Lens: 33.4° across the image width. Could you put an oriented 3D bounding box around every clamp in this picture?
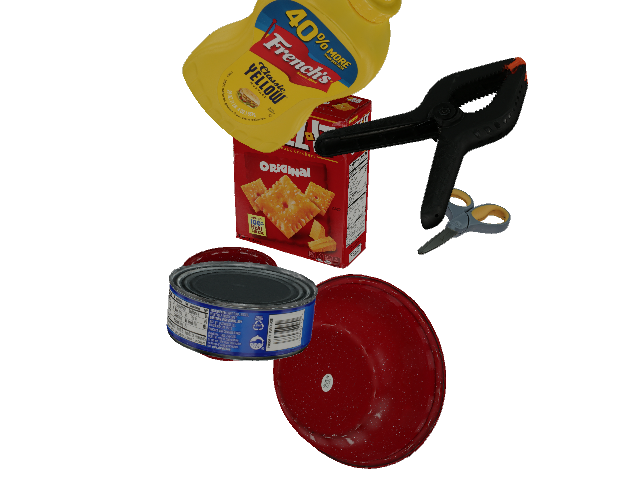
[{"bbox_3d":[0.120,-0.099,0.987,0.209,0.036,0.165,-31,48,-13],"label":"clamp"}]

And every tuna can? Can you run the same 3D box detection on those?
[{"bbox_3d":[-0.046,0.040,0.616,0.086,0.034,0.086,6,14,-2],"label":"tuna can"}]

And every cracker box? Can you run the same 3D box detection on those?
[{"bbox_3d":[-0.026,-0.085,1.336,0.164,0.214,0.072,17,36,24],"label":"cracker box"}]

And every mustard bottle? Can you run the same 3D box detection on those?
[{"bbox_3d":[-0.009,-0.138,0.744,0.192,0.096,0.058,-30,21,44],"label":"mustard bottle"}]

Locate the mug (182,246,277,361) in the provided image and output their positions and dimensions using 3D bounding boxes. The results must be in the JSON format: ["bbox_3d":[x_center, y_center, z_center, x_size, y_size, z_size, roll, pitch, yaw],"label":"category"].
[{"bbox_3d":[-0.080,0.067,1.030,0.093,0.081,0.117,-21,35,-36],"label":"mug"}]

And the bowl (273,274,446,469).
[{"bbox_3d":[0.018,0.110,0.863,0.162,0.162,0.055,0,2,32],"label":"bowl"}]

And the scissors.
[{"bbox_3d":[0.143,-0.025,1.220,0.201,0.016,0.096,-12,40,-46],"label":"scissors"}]
